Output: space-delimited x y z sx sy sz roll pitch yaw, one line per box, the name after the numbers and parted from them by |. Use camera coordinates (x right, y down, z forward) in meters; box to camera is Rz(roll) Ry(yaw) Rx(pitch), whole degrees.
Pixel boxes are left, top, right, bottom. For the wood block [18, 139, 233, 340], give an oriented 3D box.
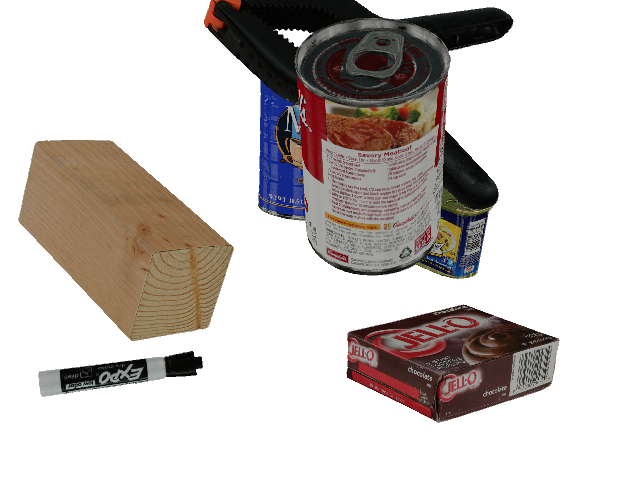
-0.184 -0.007 0.983 0.090 0.091 0.206 -6 34 -45 | wood block

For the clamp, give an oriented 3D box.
0.029 -0.106 0.676 0.209 0.164 0.036 12 -34 -13 | clamp

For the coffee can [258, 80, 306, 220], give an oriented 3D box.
-0.005 -0.099 0.978 0.103 0.140 0.103 2 17 -1 | coffee can

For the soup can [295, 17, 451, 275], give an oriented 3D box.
0.025 -0.042 0.498 0.068 0.102 0.068 -2 42 1 | soup can

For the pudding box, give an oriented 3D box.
0.087 0.078 0.709 0.113 0.039 0.090 -7 18 -38 | pudding box

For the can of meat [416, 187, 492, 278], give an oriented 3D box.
0.134 -0.013 1.183 0.102 0.084 0.057 24 28 36 | can of meat

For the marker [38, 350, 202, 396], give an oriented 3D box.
-0.149 0.099 0.801 0.121 0.020 0.020 -7 1 -11 | marker
